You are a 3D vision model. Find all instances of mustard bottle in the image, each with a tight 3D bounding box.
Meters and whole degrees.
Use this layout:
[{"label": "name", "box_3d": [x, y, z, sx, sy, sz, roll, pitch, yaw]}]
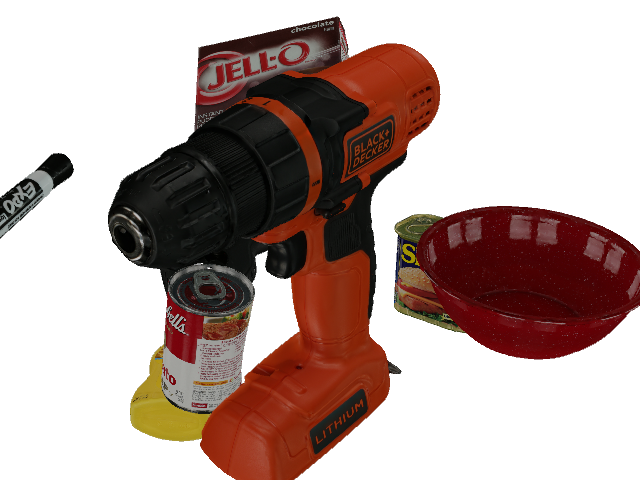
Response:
[{"label": "mustard bottle", "box_3d": [-0.157, 0.160, 1.262, 0.096, 0.058, 0.191, 4, 25, 4]}]

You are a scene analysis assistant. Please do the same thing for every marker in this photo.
[{"label": "marker", "box_3d": [-0.187, -0.022, 0.654, 0.020, 0.020, 0.121, 0, 30, 22]}]

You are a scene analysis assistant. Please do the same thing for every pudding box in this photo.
[{"label": "pudding box", "box_3d": [-0.034, -0.111, 0.779, 0.113, 0.090, 0.039, -9, -37, 9]}]

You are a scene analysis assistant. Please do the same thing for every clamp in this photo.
[{"label": "clamp", "box_3d": [-0.109, 0.002, 1.067, 0.165, 0.036, 0.209, 19, 39, 15]}]

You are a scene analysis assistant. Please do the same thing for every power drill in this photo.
[{"label": "power drill", "box_3d": [-0.016, 0.019, 0.474, 0.057, 0.188, 0.184, 27, 40, 30]}]

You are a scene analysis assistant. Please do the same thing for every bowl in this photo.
[{"label": "bowl", "box_3d": [0.146, 0.035, 0.747, 0.162, 0.055, 0.162, 2, 29, -1]}]

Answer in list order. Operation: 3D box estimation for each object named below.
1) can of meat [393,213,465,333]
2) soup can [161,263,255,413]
[{"label": "can of meat", "box_3d": [0.117, 0.031, 0.989, 0.102, 0.084, 0.057, 18, 29, 33]}, {"label": "soup can", "box_3d": [-0.091, 0.079, 0.855, 0.068, 0.102, 0.068, 7, 32, -4]}]
